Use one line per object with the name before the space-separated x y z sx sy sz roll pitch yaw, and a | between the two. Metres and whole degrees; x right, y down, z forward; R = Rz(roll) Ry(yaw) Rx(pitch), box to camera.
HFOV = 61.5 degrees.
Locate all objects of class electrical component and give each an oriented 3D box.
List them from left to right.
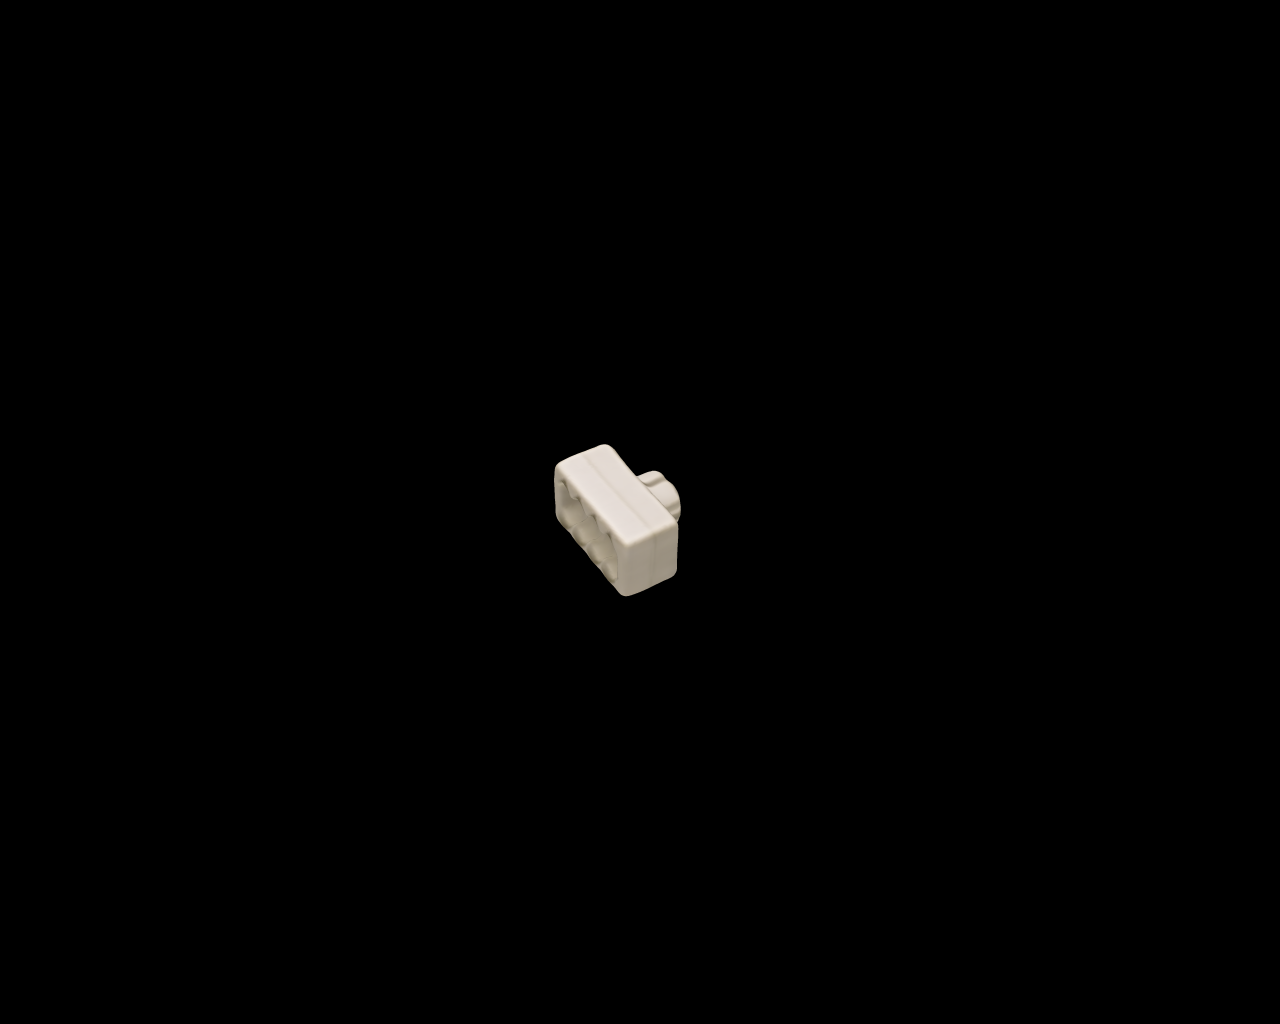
electrical component | 0.001 -0.003 0.650 0.076 0.047 0.083 -24 50 -22
